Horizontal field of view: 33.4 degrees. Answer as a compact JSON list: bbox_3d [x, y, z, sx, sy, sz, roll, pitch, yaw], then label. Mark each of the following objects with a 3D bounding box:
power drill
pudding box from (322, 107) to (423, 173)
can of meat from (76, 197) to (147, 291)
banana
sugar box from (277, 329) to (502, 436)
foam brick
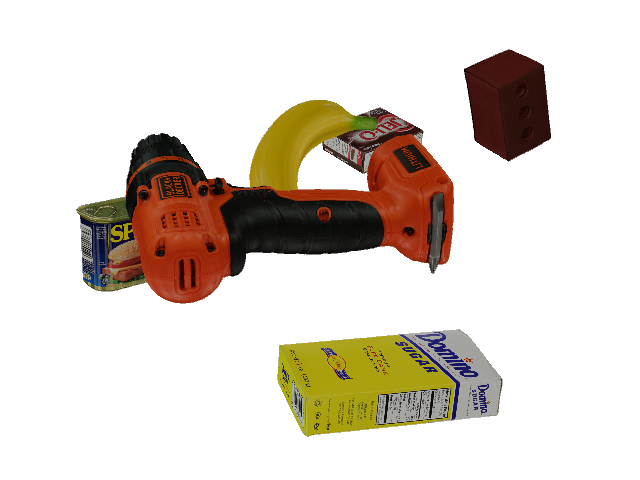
[{"bbox_3d":[-0.024,-0.025,0.654,0.187,0.057,0.184,-6,28,-10],"label":"power drill"},{"bbox_3d":[0.072,-0.140,1.479,0.113,0.039,0.090,-25,41,-31],"label":"pudding box"},{"bbox_3d":[-0.210,0.002,1.156,0.101,0.084,0.058,-15,25,-40],"label":"can of meat"},{"bbox_3d":[-0.017,-0.069,0.851,0.070,0.037,0.197,15,37,17],"label":"banana"},{"bbox_3d":[0.059,0.121,0.929,0.176,0.048,0.093,-6,26,-15],"label":"sugar box"},{"bbox_3d":[0.169,-0.123,0.961,0.053,0.078,0.051,-28,36,-16],"label":"foam brick"}]
